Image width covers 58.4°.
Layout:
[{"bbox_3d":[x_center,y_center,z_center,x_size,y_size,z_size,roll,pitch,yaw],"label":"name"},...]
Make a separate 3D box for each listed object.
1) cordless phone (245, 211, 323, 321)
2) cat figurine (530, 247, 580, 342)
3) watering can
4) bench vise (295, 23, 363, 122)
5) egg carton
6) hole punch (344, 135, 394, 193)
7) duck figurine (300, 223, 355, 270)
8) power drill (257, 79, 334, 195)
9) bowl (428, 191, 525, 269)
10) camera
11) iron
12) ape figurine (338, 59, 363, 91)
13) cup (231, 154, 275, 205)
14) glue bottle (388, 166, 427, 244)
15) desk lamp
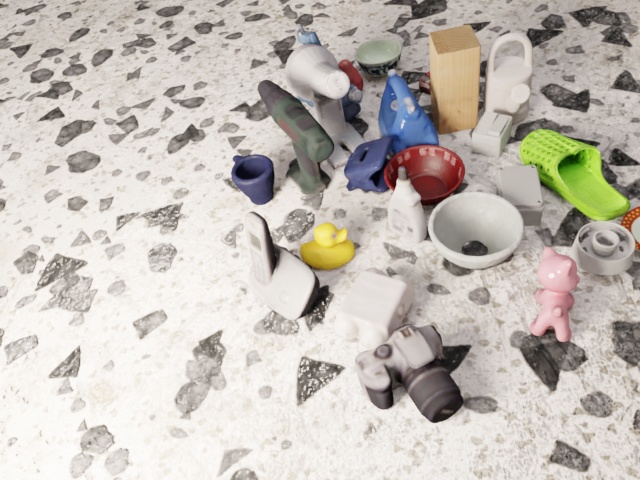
[{"bbox_3d":[-0.074,0.042,1.004,0.147,0.185,0.094,30,62,32],"label":"cordless phone"},{"bbox_3d":[0.379,0.079,0.916,0.067,0.118,0.128,7,51,18],"label":"cat figurine"},{"bbox_3d":[0.410,-0.349,1.230,0.101,0.194,0.172,-25,49,-9],"label":"watering can"},{"bbox_3d":[0.018,-0.394,1.339,0.206,0.220,0.122,15,55,24],"label":"bench vise"},{"bbox_3d":[0.094,0.118,0.978,0.107,0.069,0.150,15,54,24],"label":"egg carton"},{"bbox_3d":[0.103,-0.163,1.206,0.100,0.091,0.109,10,53,20],"label":"hole punch"},{"bbox_3d":[0.010,0.004,1.085,0.104,0.086,0.077,-8,48,6],"label":"duck figurine"},{"bbox_3d":[-0.046,-0.206,1.197,0.076,0.209,0.228,-33,51,-16],"label":"power drill"},{"bbox_3d":[0.281,-0.006,1.040,0.167,0.075,0.167,-6,49,7],"label":"bowl"},{"bbox_3d":[0.141,0.208,0.868,0.143,0.101,0.136,-25,49,-9],"label":"camera"},{"bbox_3d":[0.180,-0.303,1.277,0.118,0.142,0.258,-15,48,0],"label":"iron"},{"bbox_3d":[0.068,-0.410,1.428,0.076,0.092,0.078,25,59,30],"label":"ape figurine"},{"bbox_3d":[-0.143,-0.127,1.227,0.092,0.095,0.117,-38,52,-19],"label":"cup"},{"bbox_3d":[0.159,-0.070,1.057,0.077,0.173,0.037,32,63,33],"label":"glue bottle"},{"bbox_3d":[0.020,-0.306,1.266,0.118,0.214,0.202,-27,49,-11],"label":"desk lamp"}]
